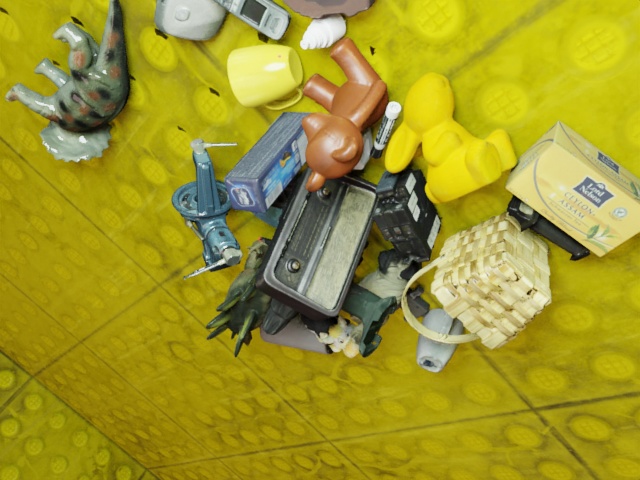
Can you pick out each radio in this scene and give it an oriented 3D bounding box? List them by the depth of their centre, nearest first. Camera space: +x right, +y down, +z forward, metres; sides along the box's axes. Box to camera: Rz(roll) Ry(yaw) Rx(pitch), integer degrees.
[{"bbox_3d":[-0.002,-0.003,0.836,0.131,0.229,0.073,26,158,-10],"label":"radio"}]

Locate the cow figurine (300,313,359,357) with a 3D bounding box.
[{"bbox_3d":[0.020,0.169,1.058,0.098,0.068,0.167,44,168,-24],"label":"cow figurine"}]

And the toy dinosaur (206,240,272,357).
[{"bbox_3d":[-0.129,0.108,1.025,0.105,0.198,0.470,26,143,6],"label":"toy dinosaur"}]

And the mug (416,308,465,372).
[{"bbox_3d":[0.226,0.188,1.009,0.081,0.107,0.109,26,139,6],"label":"mug"}]

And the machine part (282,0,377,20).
[{"bbox_3d":[0.014,-0.368,0.671,0.180,0.056,0.179,16,133,17],"label":"machine part"}]

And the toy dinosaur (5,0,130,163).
[{"bbox_3d":[-0.422,-0.273,0.982,0.405,0.131,0.192,-23,126,38],"label":"toy dinosaur"}]

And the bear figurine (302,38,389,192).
[{"bbox_3d":[0.017,-0.169,0.746,0.132,0.196,0.120,42,140,-7],"label":"bear figurine"}]

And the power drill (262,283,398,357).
[{"bbox_3d":[0.018,0.114,0.932,0.208,0.086,0.232,33,107,29],"label":"power drill"}]

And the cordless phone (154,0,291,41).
[{"bbox_3d":[-0.137,-0.330,0.779,0.184,0.089,0.146,33,137,-6],"label":"cordless phone"}]

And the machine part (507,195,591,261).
[{"bbox_3d":[0.330,-0.021,0.775,0.139,0.084,0.039,35,129,-2],"label":"machine part"}]

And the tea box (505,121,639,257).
[{"bbox_3d":[0.354,-0.067,0.730,0.170,0.068,0.098,35,138,0],"label":"tea box"}]

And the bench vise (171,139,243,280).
[{"bbox_3d":[-0.206,-0.064,0.991,0.129,0.224,0.240,-9,130,-14],"label":"bench vise"}]

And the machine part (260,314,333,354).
[{"bbox_3d":[-0.046,0.206,1.210,0.243,0.079,0.079,6,131,28],"label":"machine part"}]

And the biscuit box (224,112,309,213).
[{"bbox_3d":[-0.069,-0.125,0.831,0.063,0.203,0.059,9,133,26],"label":"biscuit box"}]

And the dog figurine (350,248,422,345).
[{"bbox_3d":[0.124,0.089,1.006,0.190,0.172,0.121,-44,87,15],"label":"dog figurine"}]

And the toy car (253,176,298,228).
[{"bbox_3d":[-0.051,-0.055,0.963,0.162,0.109,0.102,13,152,33],"label":"toy car"}]

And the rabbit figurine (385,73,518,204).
[{"bbox_3d":[0.173,-0.146,0.758,0.162,0.122,0.173,-19,103,51],"label":"rabbit figurine"}]

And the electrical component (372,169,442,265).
[{"bbox_3d":[0.137,-0.046,0.845,0.058,0.115,0.134,-13,121,33],"label":"electrical component"}]

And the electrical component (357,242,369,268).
[{"bbox_3d":[0.043,0.046,1.001,0.078,0.102,0.045,0,135,42],"label":"electrical component"}]

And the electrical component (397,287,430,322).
[{"bbox_3d":[0.180,0.125,1.041,0.063,0.021,0.094,38,136,-5],"label":"electrical component"}]
